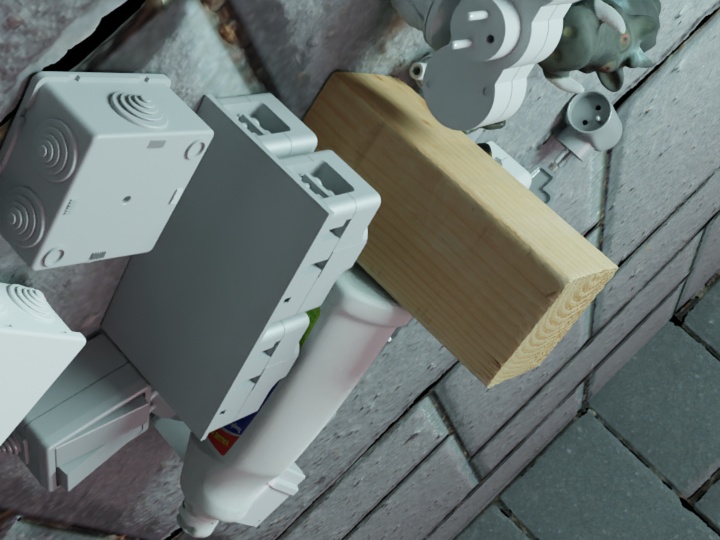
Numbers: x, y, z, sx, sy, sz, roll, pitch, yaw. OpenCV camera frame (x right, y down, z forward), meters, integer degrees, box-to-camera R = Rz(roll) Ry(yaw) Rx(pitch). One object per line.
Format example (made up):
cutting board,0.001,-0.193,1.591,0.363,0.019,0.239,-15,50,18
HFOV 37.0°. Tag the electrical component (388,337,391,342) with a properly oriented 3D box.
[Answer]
electrical component,-0.004,0.037,0.917,0.052,0.074,0.138,-54,158,22

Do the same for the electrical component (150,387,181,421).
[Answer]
electrical component,-0.134,0.081,0.777,0.079,0.044,0.077,-44,164,-44

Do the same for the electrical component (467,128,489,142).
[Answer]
electrical component,0.070,-0.110,0.827,0.048,0.048,0.062,-20,155,-50

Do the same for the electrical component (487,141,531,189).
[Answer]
electrical component,0.115,-0.061,0.982,0.054,0.059,0.095,-32,156,-33

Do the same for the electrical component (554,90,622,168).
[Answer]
electrical component,0.222,-0.135,1.073,0.079,0.044,0.077,-49,160,9

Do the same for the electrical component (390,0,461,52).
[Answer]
electrical component,0.058,-0.178,0.661,0.080,0.051,0.080,-39,159,-18

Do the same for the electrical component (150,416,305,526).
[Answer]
electrical component,-0.105,0.145,0.868,0.057,0.113,0.078,-43,160,-4

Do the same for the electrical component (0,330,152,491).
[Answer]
electrical component,-0.186,0.097,0.694,0.096,0.061,0.061,-33,156,-32

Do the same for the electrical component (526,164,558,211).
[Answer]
electrical component,0.163,-0.062,1.080,0.078,0.058,0.057,-43,157,-8

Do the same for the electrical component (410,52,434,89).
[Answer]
electrical component,0.055,-0.138,0.757,0.061,0.035,0.035,-7,137,-56

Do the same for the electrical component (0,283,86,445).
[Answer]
electrical component,-0.211,0.050,0.574,0.099,0.048,0.100,-49,160,8

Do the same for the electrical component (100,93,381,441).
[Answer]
electrical component,-0.075,-0.002,0.657,0.060,0.105,0.186,-18,147,-51

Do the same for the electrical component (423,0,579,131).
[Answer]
electrical component,0.077,-0.139,0.615,0.074,0.052,0.138,-21,149,-48

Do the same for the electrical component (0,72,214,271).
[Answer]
electrical component,-0.131,-0.049,0.541,0.100,0.048,0.099,-14,143,-55

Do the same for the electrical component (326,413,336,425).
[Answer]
electrical component,-0.059,0.123,1.001,0.059,0.054,0.095,-43,160,-7
